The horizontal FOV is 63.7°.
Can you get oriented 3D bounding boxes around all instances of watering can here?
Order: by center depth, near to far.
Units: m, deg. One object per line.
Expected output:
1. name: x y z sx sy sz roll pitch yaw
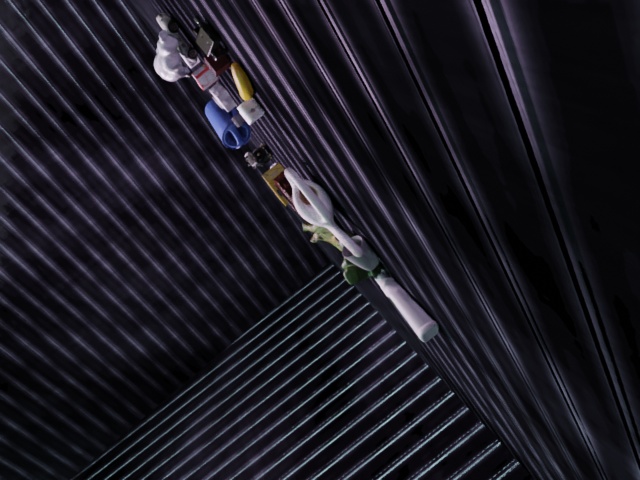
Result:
1. watering can: 0.005 -0.080 1.591 0.348 0.104 0.223 51 178 2

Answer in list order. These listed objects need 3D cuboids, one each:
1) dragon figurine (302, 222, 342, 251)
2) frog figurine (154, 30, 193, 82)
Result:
1. dragon figurine: 0.049 -0.036 1.856 0.245 0.123 0.403 29 169 28
2. frog figurine: -0.526 -0.630 1.774 0.140 0.123 0.157 64 179 26
